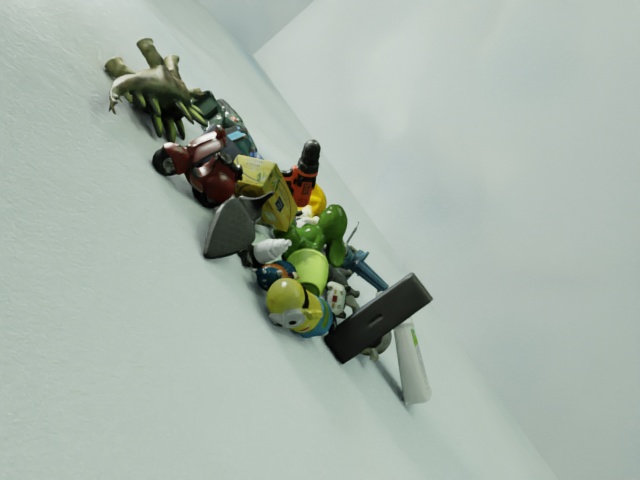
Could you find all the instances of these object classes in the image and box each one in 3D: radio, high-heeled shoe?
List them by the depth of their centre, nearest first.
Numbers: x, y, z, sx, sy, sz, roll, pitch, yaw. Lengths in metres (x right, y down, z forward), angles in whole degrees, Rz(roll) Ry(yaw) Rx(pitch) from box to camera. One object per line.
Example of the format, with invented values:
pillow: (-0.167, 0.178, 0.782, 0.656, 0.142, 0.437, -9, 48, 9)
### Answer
high-heeled shoe: (-0.173, -0.020, 0.994, 0.086, 0.145, 0.249, 53, 40, -9)
radio: (0.125, 0.160, 1.131, 0.073, 0.229, 0.131, 55, 8, 7)

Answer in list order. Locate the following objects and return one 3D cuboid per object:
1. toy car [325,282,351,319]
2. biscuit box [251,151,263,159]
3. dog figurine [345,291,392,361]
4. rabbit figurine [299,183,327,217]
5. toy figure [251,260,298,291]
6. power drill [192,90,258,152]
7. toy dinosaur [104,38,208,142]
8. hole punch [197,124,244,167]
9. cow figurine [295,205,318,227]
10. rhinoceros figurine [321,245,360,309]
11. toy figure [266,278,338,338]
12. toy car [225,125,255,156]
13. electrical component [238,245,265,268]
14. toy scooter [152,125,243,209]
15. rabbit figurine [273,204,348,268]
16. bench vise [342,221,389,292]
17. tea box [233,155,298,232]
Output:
toy car: (0.034, 0.131, 1.173, 0.056, 0.073, 0.201, 10, -6, 3)
biscuit box: (-0.175, -0.172, 1.378, 0.062, 0.059, 0.203, 47, 12, -23)
dog figurine: (0.129, 0.227, 1.304, 0.190, 0.121, 0.172, 66, 29, -59)
rabbit figurine: (-0.044, -0.074, 1.535, 0.162, 0.122, 0.173, 58, 23, -19)
toy figure: (-0.082, 0.068, 1.009, 0.154, 0.064, 0.057, -11, 78, -78)
power drill: (-0.269, -0.327, 1.465, 0.232, 0.086, 0.207, 58, 5, 16)
toy dinosaur: (-0.324, -0.295, 1.078, 0.198, 0.105, 0.471, 55, 16, -3)
hole punch: (-0.223, -0.168, 1.121, 0.142, 0.092, 0.116, 52, 15, -22)
cow figurine: (-0.053, -0.032, 1.379, 0.098, 0.068, 0.167, 5, 34, -15)
rhinoceros figurine: (0.027, 0.091, 1.360, 0.112, 0.073, 0.190, 31, 24, -40)
toy figure: (-0.033, 0.128, 0.977, 0.180, 0.082, 0.089, 31, 27, -56)
toy car: (-0.213, -0.211, 1.286, 0.162, 0.109, 0.102, -128, -161, -69)
electrical component: (-0.132, 0.029, 1.035, 0.063, 0.021, 0.094, 45, 13, -33)
toy scooter: (-0.203, -0.140, 0.990, 0.183, 0.135, 0.075, 40, 15, -50)
rabbit figurine: (-0.003, -0.004, 1.236, 0.159, 0.170, 0.121, 54, 4, -10)
bench vise: (0.107, 0.076, 1.501, 0.241, 0.129, 0.223, 40, -17, 8)
tea box: (-0.120, -0.096, 1.137, 0.098, 0.068, 0.169, 15, -27, 22)
